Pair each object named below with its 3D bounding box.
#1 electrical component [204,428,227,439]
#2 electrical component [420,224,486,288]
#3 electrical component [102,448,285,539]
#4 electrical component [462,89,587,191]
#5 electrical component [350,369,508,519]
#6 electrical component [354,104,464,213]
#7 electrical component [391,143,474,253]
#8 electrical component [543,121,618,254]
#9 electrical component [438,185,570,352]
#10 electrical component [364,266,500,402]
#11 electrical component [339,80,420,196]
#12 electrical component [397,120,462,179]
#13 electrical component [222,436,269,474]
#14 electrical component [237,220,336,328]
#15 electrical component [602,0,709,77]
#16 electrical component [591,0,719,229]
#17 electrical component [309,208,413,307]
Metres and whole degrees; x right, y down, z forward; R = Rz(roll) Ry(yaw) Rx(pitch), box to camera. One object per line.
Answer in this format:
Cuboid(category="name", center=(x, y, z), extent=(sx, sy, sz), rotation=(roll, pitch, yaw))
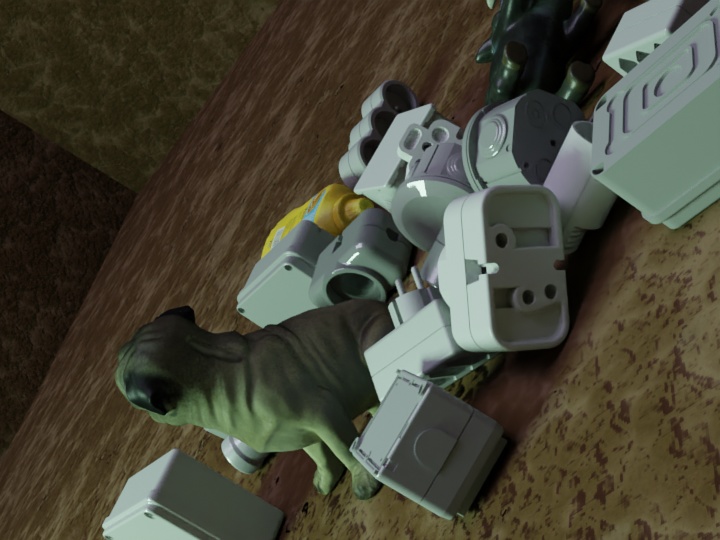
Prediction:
Cuboid(category="electrical component", center=(-0.114, 0.138, 1.021), extent=(0.055, 0.047, 0.055), rotation=(-50, 18, 23))
Cuboid(category="electrical component", center=(0.073, -0.004, 0.739), extent=(0.047, 0.055, 0.055), rotation=(-60, 16, 6))
Cuboid(category="electrical component", center=(-0.134, 0.202, 0.858), extent=(0.109, 0.109, 0.056), rotation=(-37, 24, 50))
Cuboid(category="electrical component", center=(0.112, -0.078, 0.716), extent=(0.051, 0.080, 0.080), rotation=(-17, 43, 58))
Cuboid(category="electrical component", center=(0.040, 0.102, 0.640), extent=(0.061, 0.061, 0.096), rotation=(-59, 9, -5))
Cuboid(category="electrical component", center=(0.048, -0.098, 0.986), extent=(0.099, 0.048, 0.100), rotation=(-60, 17, -9))
Cuboid(category="electrical component", center=(0.067, -0.050, 0.793), extent=(0.080, 0.080, 0.051), rotation=(-36, 22, 51))
Cuboid(category="electrical component", center=(0.132, -0.045, 0.654), extent=(0.043, 0.043, 0.081), rotation=(-88, 18, -60))
Cuboid(category="electrical component", center=(0.084, 0.001, 0.642), extent=(0.059, 0.054, 0.095), rotation=(167, 99, -67))
Cuboid(category="electrical component", center=(0.042, 0.035, 0.705), extent=(0.083, 0.047, 0.075), rotation=(-40, 61, 45))
Cuboid(category="electrical component", center=(0.012, -0.133, 1.142), extent=(0.074, 0.052, 0.138), rotation=(-38, 26, 49))
Cuboid(category="electrical component", center=(0.068, -0.082, 0.866), extent=(0.058, 0.078, 0.057), rotation=(-61, -4, -11))
Cuboid(category="electrical component", center=(-0.094, 0.152, 0.957), extent=(0.046, 0.040, 0.040), rotation=(-46, 19, 15))
Cuboid(category="electrical component", center=(-0.059, 0.015, 1.035), extent=(0.113, 0.078, 0.057), rotation=(-40, 22, 46))
Cuboid(category="electrical component", center=(0.199, -0.154, 0.662), extent=(0.076, 0.047, 0.066), rotation=(-62, 17, -14))
Cuboid(category="electrical component", center=(0.182, -0.085, 0.567), extent=(0.113, 0.057, 0.078), rotation=(-43, 22, 41))
Cuboid(category="electrical component", center=(0.000, 0.000, 0.936), extent=(0.095, 0.054, 0.059), rotation=(-43, 22, 40))
